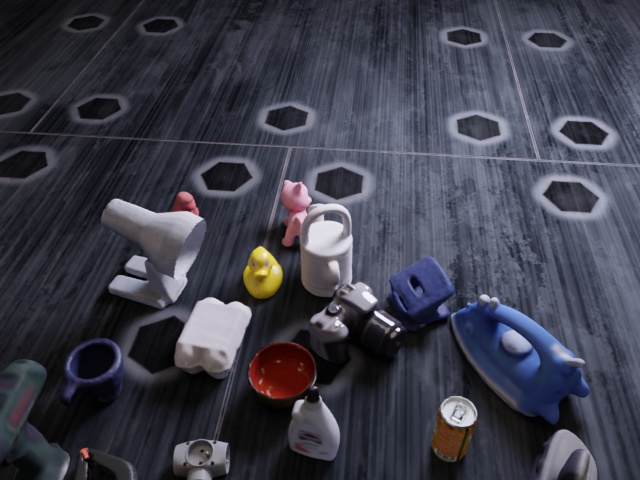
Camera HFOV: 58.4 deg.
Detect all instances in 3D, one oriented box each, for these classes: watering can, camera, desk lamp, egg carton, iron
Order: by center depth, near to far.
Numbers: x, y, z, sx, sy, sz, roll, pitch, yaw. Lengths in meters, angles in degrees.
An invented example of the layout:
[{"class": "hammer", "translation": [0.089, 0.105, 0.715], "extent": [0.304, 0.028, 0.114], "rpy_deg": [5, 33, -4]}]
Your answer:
[{"class": "iron", "translation": [0.319, 0.168, 0.947], "extent": [0.119, 0.141, 0.257], "rpy_deg": [-28, 50, -25]}, {"class": "camera", "translation": [0.072, 0.150, 0.998], "extent": [0.136, 0.101, 0.143], "rpy_deg": [31, 52, 29]}, {"class": "egg carton", "translation": [-0.186, 0.169, 1.004], "extent": [0.107, 0.069, 0.150], "rpy_deg": [8, 44, 9]}, {"class": "desk lamp", "translation": [-0.306, 0.025, 1.051], "extent": [0.203, 0.214, 0.118], "rpy_deg": [13, 45, 14]}, {"class": "watering can", "translation": [0.008, 0.004, 1.083], "extent": [0.101, 0.194, 0.172], "rpy_deg": [-26, 49, -23]}]

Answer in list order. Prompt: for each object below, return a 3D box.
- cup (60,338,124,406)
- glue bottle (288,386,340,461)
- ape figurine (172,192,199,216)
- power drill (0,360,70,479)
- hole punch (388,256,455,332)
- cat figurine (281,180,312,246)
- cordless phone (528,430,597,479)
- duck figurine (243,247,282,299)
[{"class": "cup", "translation": [-0.363, 0.231, 0.923], "extent": [0.091, 0.095, 0.118], "rpy_deg": [15, 46, 16]}, {"class": "glue bottle", "translation": [-0.010, 0.261, 0.831], "extent": [0.078, 0.173, 0.037], "rpy_deg": [8, 45, 9]}, {"class": "ape figurine", "translation": [-0.286, -0.062, 1.230], "extent": [0.076, 0.092, 0.078], "rpy_deg": [6, 44, 7]}, {"class": "power drill", "translation": [-0.420, 0.292, 0.778], "extent": [0.075, 0.208, 0.229], "rpy_deg": [-2, 44, -1]}, {"class": "hole punch", "translation": [0.185, 0.097, 1.058], "extent": [0.101, 0.091, 0.108], "rpy_deg": [-14, 45, -14]}, {"class": "cat figurine", "translation": [-0.050, -0.067, 1.213], "extent": [0.067, 0.118, 0.127], "rpy_deg": [-3, 44, -2]}, {"class": "cordless phone", "translation": [0.339, 0.312, 0.765], "extent": [0.094, 0.185, 0.148], "rpy_deg": [18, 47, 19]}, {"class": "duck figurine", "translation": [-0.113, 0.050, 1.115], "extent": [0.077, 0.086, 0.104], "rpy_deg": [-2, 44, -1]}]
